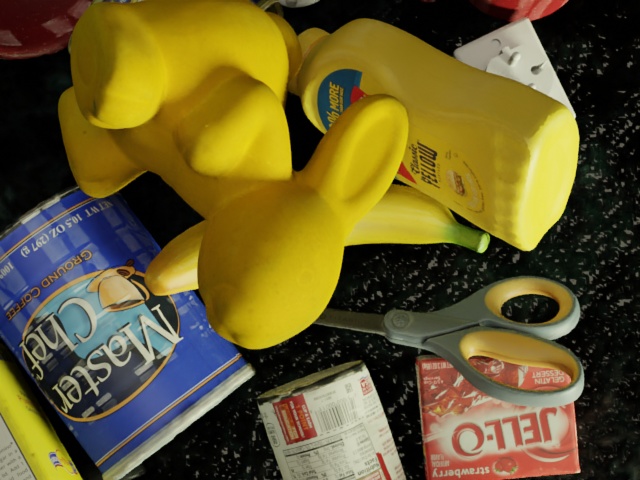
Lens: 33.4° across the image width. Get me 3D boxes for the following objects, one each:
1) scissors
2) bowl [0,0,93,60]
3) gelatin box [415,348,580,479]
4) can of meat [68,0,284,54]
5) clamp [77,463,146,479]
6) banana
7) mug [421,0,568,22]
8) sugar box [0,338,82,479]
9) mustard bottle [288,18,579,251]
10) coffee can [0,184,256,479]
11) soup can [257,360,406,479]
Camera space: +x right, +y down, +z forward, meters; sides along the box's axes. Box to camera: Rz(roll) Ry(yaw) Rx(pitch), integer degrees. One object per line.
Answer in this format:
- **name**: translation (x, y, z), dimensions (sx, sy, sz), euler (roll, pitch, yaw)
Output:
- **scissors**: translation (0.063, 0.040, 0.628), dimensions (0.202, 0.016, 0.096), euler (20, 51, 24)
- **bowl**: translation (-0.179, -0.188, 0.608), dimensions (0.055, 0.161, 0.162), euler (31, 90, 40)
- **gelatin box**: translation (0.103, 0.102, 0.623), dimensions (0.089, 0.030, 0.073), euler (-5, 88, 3)
- **can of meat**: translation (-0.086, -0.122, 0.628), dimensions (0.084, 0.057, 0.102), euler (38, 90, 5)
- **clamp**: translation (-0.186, 0.167, 0.633), dimensions (0.171, 0.039, 0.120), euler (18, 80, 2)
- **banana**: translation (-0.006, -0.005, 0.604), dimensions (0.197, 0.070, 0.037), euler (-9, 110, -17)
- **mug**: translation (0.107, -0.166, 0.606), dimensions (0.117, 0.081, 0.093), euler (-29, 87, 1)
- **sugar box**: translation (-0.182, 0.094, 0.588), dimensions (0.048, 0.093, 0.176), euler (-30, 73, -8)
- **mustard bottle**: translation (0.047, -0.072, 0.593), dimensions (0.192, 0.096, 0.058), euler (32, 67, 28)
- **coffee can**: translation (-0.118, 0.050, 0.600), dimensions (0.103, 0.103, 0.140), euler (-38, 86, 1)
- **soup can**: translation (0.011, 0.127, 0.608), dimensions (0.068, 0.068, 0.102), euler (-19, 87, 2)
